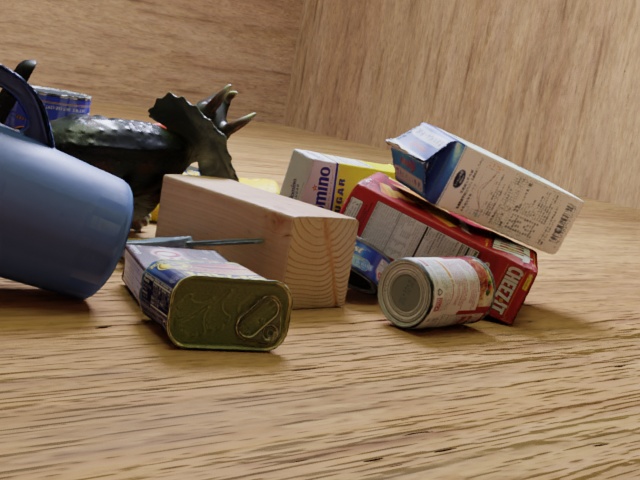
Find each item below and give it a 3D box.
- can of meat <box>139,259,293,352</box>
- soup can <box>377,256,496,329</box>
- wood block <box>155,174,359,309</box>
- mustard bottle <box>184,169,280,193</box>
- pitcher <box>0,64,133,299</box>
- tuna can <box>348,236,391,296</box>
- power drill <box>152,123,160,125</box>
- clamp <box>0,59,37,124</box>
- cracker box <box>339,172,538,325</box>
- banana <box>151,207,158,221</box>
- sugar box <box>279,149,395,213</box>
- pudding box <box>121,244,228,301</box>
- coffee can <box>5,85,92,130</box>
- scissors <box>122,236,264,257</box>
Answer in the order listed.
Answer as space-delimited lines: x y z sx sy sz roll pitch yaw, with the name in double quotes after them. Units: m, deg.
-0.086 0.050 0.852 0.101 0.057 0.084 5 8 -28 "can of meat"
0.112 0.050 1.027 0.069 0.068 0.102 18 13 42 "soup can"
-0.070 -0.002 1.081 0.090 0.091 0.206 1 12 -45 "wood block"
-0.157 -0.068 1.502 0.191 0.058 0.096 7 9 -13 "mustard bottle"
-0.274 -0.049 0.851 0.242 0.149 0.145 22 42 -27 "pitcher"
0.033 0.023 1.104 0.086 0.033 0.086 27 -14 7 "tuna can"
-0.284 -0.118 1.495 0.188 0.057 0.184 -10 4 39 "power drill"
-0.392 -0.115 1.256 0.210 0.164 0.036 -15 25 -1 "clamp"
0.132 0.002 1.179 0.214 0.072 0.164 27 11 7 "cracker box"
-0.194 -0.043 1.370 0.197 0.037 0.070 5 11 -29 "banana"
0.028 -0.056 1.342 0.175 0.093 0.048 3 21 -47 "sugar box"
-0.121 0.036 0.948 0.089 0.039 0.114 6 9 -24 "pudding box"
-0.347 -0.119 1.342 0.103 0.140 0.103 10 9 -2 "coffee can"
-0.154 0.006 1.039 0.096 0.016 0.202 -9 6 -42 "scissors"
